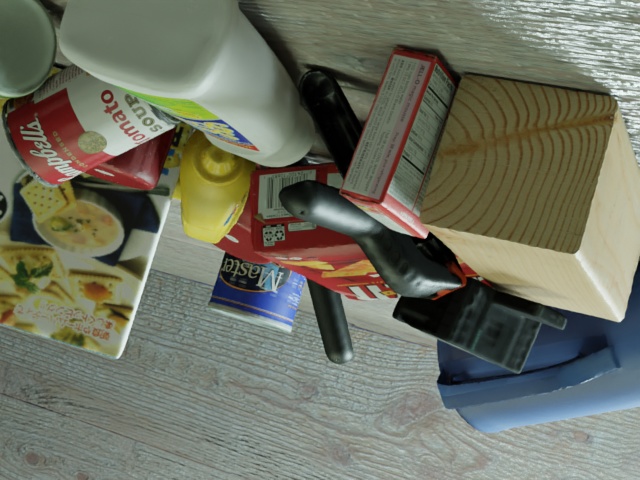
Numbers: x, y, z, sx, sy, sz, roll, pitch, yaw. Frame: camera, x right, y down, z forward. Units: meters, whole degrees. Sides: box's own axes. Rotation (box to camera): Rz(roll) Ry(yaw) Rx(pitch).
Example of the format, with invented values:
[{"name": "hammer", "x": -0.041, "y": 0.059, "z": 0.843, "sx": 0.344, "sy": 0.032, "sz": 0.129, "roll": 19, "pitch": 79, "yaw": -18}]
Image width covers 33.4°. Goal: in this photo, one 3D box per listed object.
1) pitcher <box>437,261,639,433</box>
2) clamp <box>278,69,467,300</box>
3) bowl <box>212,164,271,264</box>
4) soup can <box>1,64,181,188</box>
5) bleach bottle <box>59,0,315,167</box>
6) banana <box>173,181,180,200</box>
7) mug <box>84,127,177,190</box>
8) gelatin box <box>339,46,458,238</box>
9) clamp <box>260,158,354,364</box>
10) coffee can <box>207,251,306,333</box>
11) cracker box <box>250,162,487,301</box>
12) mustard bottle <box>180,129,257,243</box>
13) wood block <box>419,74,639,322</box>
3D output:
[{"name": "pitcher", "x": 0.221, "y": 0.087, "z": 0.884, "sx": 0.243, "sy": 0.149, "sz": 0.144, "roll": -17, "pitch": 138, "yaw": 42}, {"name": "clamp", "x": 0.035, "y": -0.027, "z": 0.673, "sx": 0.039, "sy": 0.120, "sz": 0.171, "roll": -19, "pitch": 139, "yaw": 32}, {"name": "bowl", "x": -0.076, "y": -0.023, "z": 1.072, "sx": 0.162, "sy": 0.055, "sz": 0.162, "roll": 23, "pitch": 158, "yaw": 10}, {"name": "soup can", "x": -0.152, "y": -0.087, "z": 0.720, "sx": 0.102, "sy": 0.068, "sz": 0.068, "roll": -24, "pitch": 159, "yaw": 15}, {"name": "bleach bottle", "x": -0.055, "y": -0.091, "z": 0.667, "sx": 0.103, "sy": 0.068, "sz": 0.250, "roll": 17, "pitch": 175, "yaw": 21}, {"name": "banana", "x": -0.136, "y": -0.060, "z": 1.167, "sx": 0.198, "sy": 0.037, "sz": 0.069, "roll": 14, "pitch": 173, "yaw": 18}, {"name": "mug", "x": -0.157, "y": -0.091, "z": 0.813, "sx": 0.093, "sy": 0.081, "sz": 0.117, "roll": 15, "pitch": 172, "yaw": 17}, {"name": "gelatin box", "x": 0.050, "y": -0.053, "z": 0.601, "sx": 0.030, "sy": 0.089, "sz": 0.073, "roll": 17, "pitch": 174, "yaw": 28}, {"name": "clamp", "x": -0.006, "y": 0.001, "z": 0.952, "sx": 0.036, "sy": 0.164, "sz": 0.210, "roll": -12, "pitch": 142, "yaw": 15}, {"name": "coffee can", "x": -0.064, "y": 0.028, "z": 1.254, "sx": 0.103, "sy": 0.140, "sz": 0.103, "roll": 17, "pitch": 173, "yaw": 2}, {"name": "cracker box", "x": 0.061, "y": -0.004, "z": 0.838, "sx": 0.164, "sy": 0.072, "sz": 0.213, "roll": -5, "pitch": 166, "yaw": 20}, {"name": "mustard bottle", "x": -0.084, "y": -0.054, "z": 0.869, "sx": 0.058, "sy": 0.096, "sz": 0.192, "roll": 18, "pitch": 172, "yaw": -4}, {"name": "wood block", "x": 0.142, "y": -0.018, "z": 0.659, "sx": 0.091, "sy": 0.090, "sz": 0.205, "roll": 14, "pitch": 172, "yaw": 25}]
